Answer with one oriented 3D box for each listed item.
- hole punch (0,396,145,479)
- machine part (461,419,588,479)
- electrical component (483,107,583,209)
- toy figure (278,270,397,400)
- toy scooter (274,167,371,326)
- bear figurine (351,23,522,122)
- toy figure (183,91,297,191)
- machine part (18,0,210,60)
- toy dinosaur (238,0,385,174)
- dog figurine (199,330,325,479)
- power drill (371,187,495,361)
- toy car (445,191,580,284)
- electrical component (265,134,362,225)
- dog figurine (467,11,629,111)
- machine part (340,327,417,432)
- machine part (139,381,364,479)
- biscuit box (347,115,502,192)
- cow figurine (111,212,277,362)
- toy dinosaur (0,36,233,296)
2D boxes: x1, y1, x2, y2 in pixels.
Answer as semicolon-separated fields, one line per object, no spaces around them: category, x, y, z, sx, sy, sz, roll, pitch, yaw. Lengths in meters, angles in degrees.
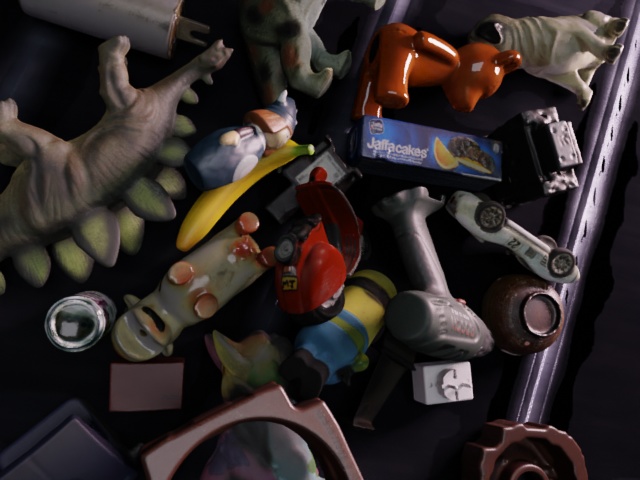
hole punch;-0.263;0.241;0.554;0.142;0.092;0.115;-40;97;-19
machine part;0.261;0.319;0.693;0.179;0.056;0.179;2;81;-15
electrical component;0.281;-0.109;0.715;0.058;0.134;0.115;-15;85;-17
toy figure;0.030;0.102;0.616;0.082;0.089;0.180;58;38;-5
toy scooter;-0.001;-0.002;0.599;0.184;0.075;0.135;-51;129;-50
bear figurine;0.154;-0.206;0.708;0.196;0.120;0.132;13;83;-18
toy figure;-0.080;-0.110;0.603;0.154;0.064;0.057;-38;109;-25
machine part;-0.251;-0.274;0.630;0.243;0.079;0.079;14;80;-12
toy dinosaur;-0.030;-0.304;0.676;0.192;0.131;0.404;29;86;8
dog figurine;-0.087;0.207;0.593;0.191;0.108;0.219;-30;86;-21
power drill;0.140;0.047;0.663;0.232;0.086;0.207;11;67;-54
toy car;0.261;-0.003;0.723;0.202;0.073;0.056;32;104;-9
electrical component;-0.012;-0.067;0.675;0.119;0.048;0.075;-44;93;2
dog figurine;0.321;-0.292;0.778;0.191;0.121;0.172;26;38;10
machine part;0.076;0.170;0.662;0.084;0.039;0.139;42;75;-42
machine part;-0.062;0.249;0.487;0.201;0.087;0.201;-23;80;-21
biscuit box;0.139;-0.113;0.716;0.203;0.063;0.059;7;80;-14
cow figurine;-0.147;0.058;0.601;0.195;0.127;0.085;-41;95;-30
toy dinosaur;-0.271;-0.060;0.584;0.471;0.105;0.198;-40;97;-9
